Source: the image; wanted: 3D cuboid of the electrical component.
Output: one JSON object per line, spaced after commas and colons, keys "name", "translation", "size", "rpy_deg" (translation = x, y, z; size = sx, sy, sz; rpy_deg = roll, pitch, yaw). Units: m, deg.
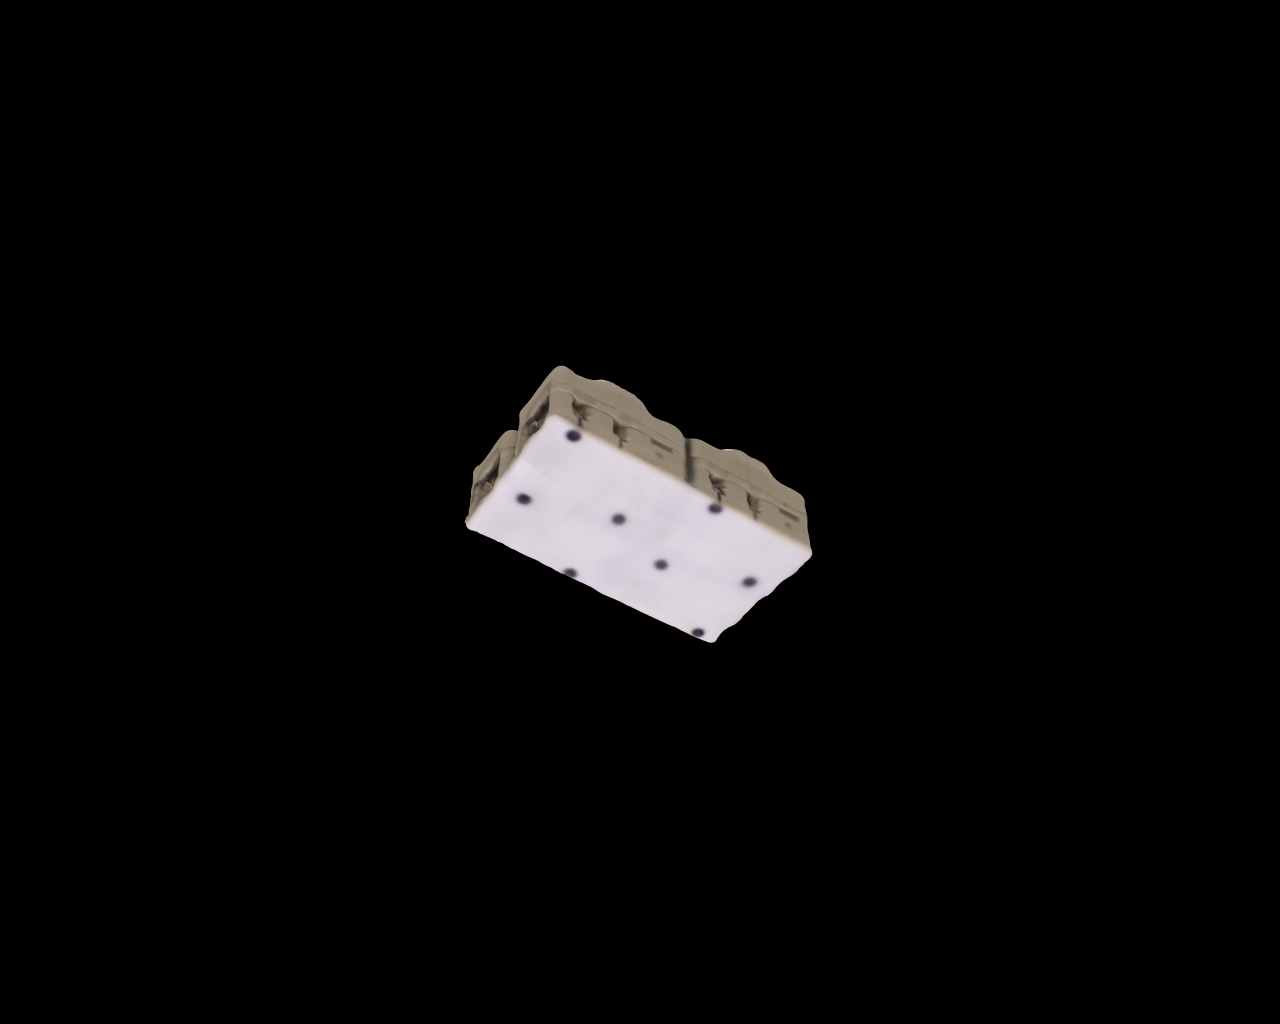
{"name": "electrical component", "translation": [0.001, -0.003, 0.650], "size": [0.186, 0.060, 0.105], "rpy_deg": [27, -53, -22]}
